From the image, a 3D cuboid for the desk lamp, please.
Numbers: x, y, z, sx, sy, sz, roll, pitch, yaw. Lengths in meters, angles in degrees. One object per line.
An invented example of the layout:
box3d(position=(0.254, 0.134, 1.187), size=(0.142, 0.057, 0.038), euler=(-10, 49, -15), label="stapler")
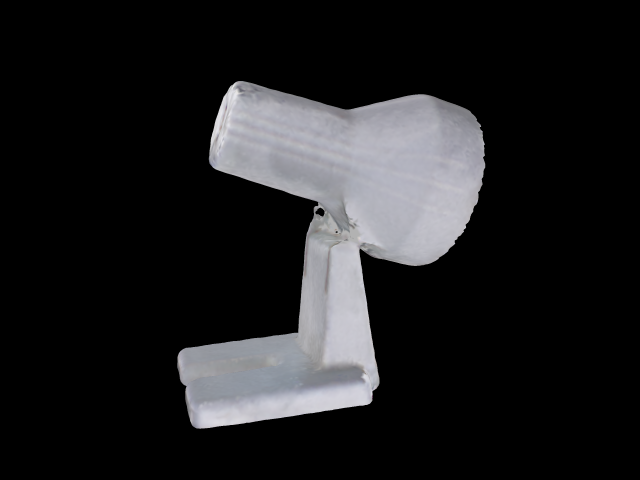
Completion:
box3d(position=(0.004, 0.001, 0.400), size=(0.204, 0.213, 0.117), euler=(-4, 11, -20), label="desk lamp")
